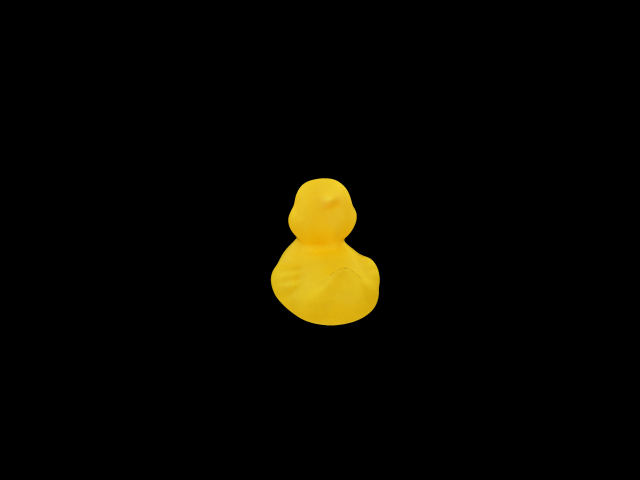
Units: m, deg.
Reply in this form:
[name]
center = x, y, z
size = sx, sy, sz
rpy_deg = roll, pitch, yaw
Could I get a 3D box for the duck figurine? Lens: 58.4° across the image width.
[duck figurine]
center = 0.004, 0.001, 0.400
size = 0.077, 0.086, 0.104
rpy_deg = -7, 27, -14
